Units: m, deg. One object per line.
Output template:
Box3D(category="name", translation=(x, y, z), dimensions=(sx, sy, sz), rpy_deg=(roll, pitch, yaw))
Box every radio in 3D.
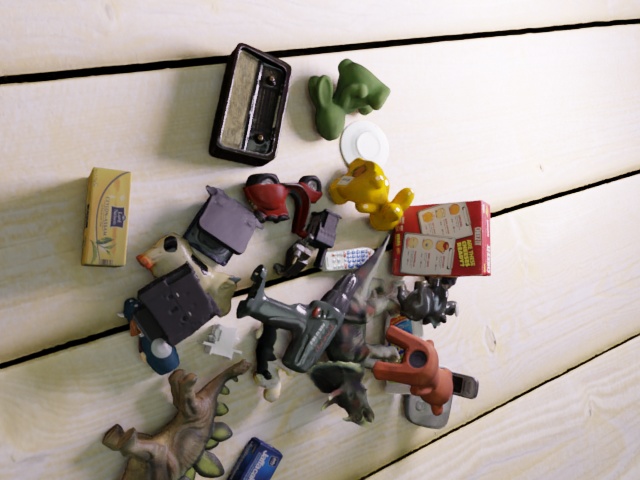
Box3D(category="radio", translation=(-0.142, -0.271, 1.110), dimensions=(0.131, 0.073, 0.229), rpy_deg=(14, 80, -25))

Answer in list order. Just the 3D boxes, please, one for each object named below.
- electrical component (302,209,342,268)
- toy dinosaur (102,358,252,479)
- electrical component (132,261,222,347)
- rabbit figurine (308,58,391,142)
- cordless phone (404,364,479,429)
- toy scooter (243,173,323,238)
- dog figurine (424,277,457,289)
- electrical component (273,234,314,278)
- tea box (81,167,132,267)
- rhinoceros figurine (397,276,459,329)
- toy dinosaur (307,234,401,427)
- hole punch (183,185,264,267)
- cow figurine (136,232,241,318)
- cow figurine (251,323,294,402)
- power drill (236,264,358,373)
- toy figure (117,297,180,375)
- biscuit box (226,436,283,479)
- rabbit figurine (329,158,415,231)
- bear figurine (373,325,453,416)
Box3D(category="electrical component", translation=(-0.002, -0.004, 1.161), dimensions=(0.047, 0.075, 0.119), rpy_deg=(26, 78, -23))
Box3D(category="toy dinosaur", translation=(-0.289, 0.401, 0.970), dimensions=(0.471, 0.105, 0.198), rpy_deg=(-43, 108, -18))
Box3D(category="electrical component", translation=(-0.260, 0.119, 0.956), dimensions=(0.134, 0.058, 0.114), rpy_deg=(-34, 102, -13))
Box3D(category="rabbit figurine", translation=(0.048, -0.304, 1.187), dimensions=(0.159, 0.121, 0.170), rpy_deg=(41, 84, -25))
Box3D(category="cordless phone", translation=(0.283, 0.358, 1.211), dimensions=(0.088, 0.184, 0.146), rpy_deg=(18, 78, -29))
Box3D(category="toy scooter", translation=(-0.074, -0.071, 1.131), dimensions=(0.184, 0.075, 0.135), rpy_deg=(-1, 88, -31))
Box3D(category="dog figurine", translation=(0.341, 0.025, 1.327), dimensions=(0.172, 0.121, 0.190), rpy_deg=(1, 100, -24))
Box3D(category="electrical component", translation=(-0.054, 0.037, 1.121), dimensions=(0.045, 0.102, 0.078), rpy_deg=(22, 51, -26))
Box3D(category="tea box", translation=(-0.383, -0.036, 0.959), dimensions=(0.068, 0.098, 0.169), rpy_deg=(6, 81, -27))
Box3D(category="rhinoceros figurine", translation=(0.245, 0.139, 1.183), dimensions=(0.190, 0.073, 0.112), rpy_deg=(7, 69, -51))
Box3D(category="toy dinosaur", translation=(0.068, 0.184, 1.162), dimensions=(0.192, 0.131, 0.404), rpy_deg=(5, 78, -27))
Box3D(category="hole punch", translation=(-0.197, -0.022, 1.067), dimensions=(0.142, 0.092, 0.116), rpy_deg=(35, 49, -16))
Box3D(category="cow figurine", translation=(-0.241, 0.070, 1.032), dimensions=(0.127, 0.085, 0.194), rpy_deg=(-42, 103, -16))
Box3D(category="cow figurine", translation=(-0.098, 0.239, 1.095), dimensions=(0.098, 0.068, 0.167), rpy_deg=(26, 72, -17))
Box3D(category="power drill", translation=(-0.049, 0.128, 1.065), dimensions=(0.207, 0.086, 0.232), rpy_deg=(33, 71, -21))
Box3D(category="toy figure", translation=(-0.315, 0.175, 1.001), dimensions=(0.154, 0.058, 0.064), rpy_deg=(63, 26, -7))
Box3D(category="biscuit box", translation=(-0.154, 0.492, 1.051), dimensions=(0.062, 0.059, 0.202), rpy_deg=(38, 70, -19))
Box3D(category="rabbit figurine", translation=(0.133, -0.091, 1.205), dimensions=(0.122, 0.163, 0.173), rpy_deg=(-51, 127, -30))
Box3D(category="bear figurine", translation=(0.204, 0.275, 1.115), dimensions=(0.120, 0.132, 0.195), rpy_deg=(-66, 150, -24))
